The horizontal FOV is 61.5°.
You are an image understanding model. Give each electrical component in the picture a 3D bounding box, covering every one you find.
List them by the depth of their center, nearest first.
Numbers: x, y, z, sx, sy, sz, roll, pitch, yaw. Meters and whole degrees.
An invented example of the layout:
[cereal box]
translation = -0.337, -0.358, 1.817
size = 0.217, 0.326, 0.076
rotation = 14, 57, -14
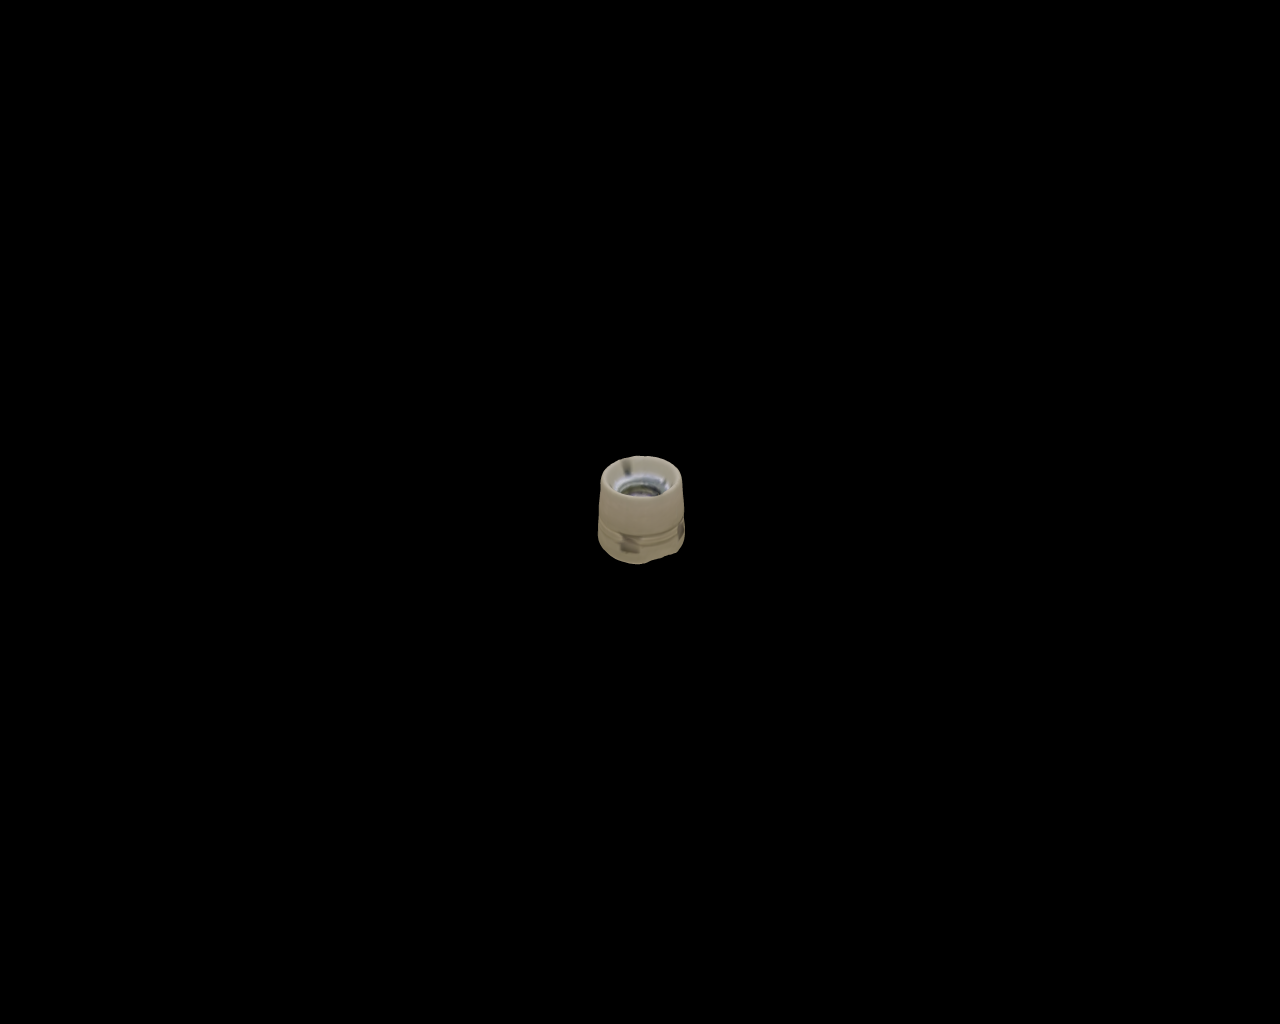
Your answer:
[electrical component]
translation = 0.001, -0.003, 0.650
size = 0.055, 0.047, 0.055
rotation = 0, 35, 0
